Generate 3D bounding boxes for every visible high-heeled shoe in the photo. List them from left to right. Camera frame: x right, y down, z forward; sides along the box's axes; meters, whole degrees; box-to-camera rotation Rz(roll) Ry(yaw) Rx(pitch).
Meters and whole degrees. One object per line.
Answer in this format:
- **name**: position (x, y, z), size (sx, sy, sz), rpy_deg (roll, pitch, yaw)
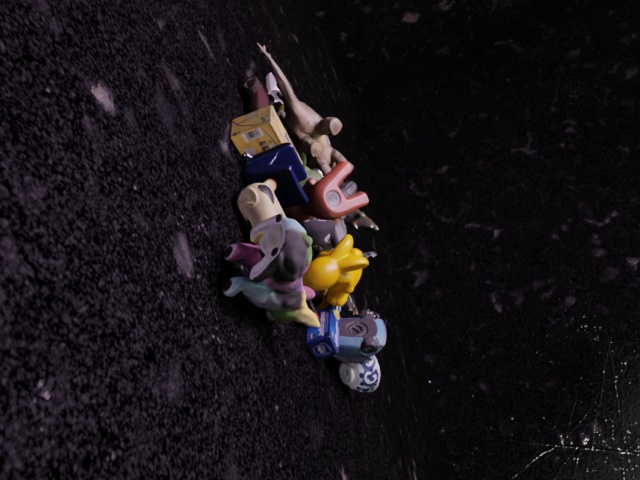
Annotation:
- **high-heeled shoe**: position (-0.003, -0.004, 1.247), size (0.086, 0.145, 0.248), rpy_deg (69, 16, 8)

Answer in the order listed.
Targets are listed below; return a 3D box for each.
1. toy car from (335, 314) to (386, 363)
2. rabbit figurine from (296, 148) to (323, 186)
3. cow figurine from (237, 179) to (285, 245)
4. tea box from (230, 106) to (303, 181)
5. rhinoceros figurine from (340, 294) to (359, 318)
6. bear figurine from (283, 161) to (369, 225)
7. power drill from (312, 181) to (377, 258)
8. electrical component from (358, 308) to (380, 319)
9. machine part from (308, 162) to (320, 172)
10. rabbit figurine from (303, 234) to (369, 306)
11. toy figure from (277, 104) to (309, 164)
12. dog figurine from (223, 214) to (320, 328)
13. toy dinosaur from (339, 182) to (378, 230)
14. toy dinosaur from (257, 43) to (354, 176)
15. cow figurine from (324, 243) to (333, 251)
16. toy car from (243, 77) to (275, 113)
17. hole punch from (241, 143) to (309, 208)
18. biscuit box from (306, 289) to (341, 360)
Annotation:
- **toy car**: position (0.078, 0.248, 1.292), size (0.109, 0.162, 0.102), rpy_deg (-90, 177, -58)
- **rabbit figurine**: position (-0.053, -0.146, 1.372), size (0.159, 0.121, 0.170), rpy_deg (57, 3, -26)
- **cow figurine**: position (-0.096, -0.014, 1.021), size (0.127, 0.085, 0.194), rpy_deg (-37, 106, -74)
- **tea box**: position (-0.111, -0.192, 1.156), size (0.169, 0.098, 0.068), rpy_deg (62, 18, -45)
- **rhinoceros figurine**: position (0.045, 0.148, 1.421), size (0.190, 0.073, 0.112), rpy_deg (50, 28, -60)
- **bear figurine**: position (-0.004, -0.092, 1.233), size (0.120, 0.132, 0.196), rpy_deg (59, -25, -13)
- **power drill**: position (0.067, -0.026, 1.438), size (0.232, 0.086, 0.207), rpy_deg (-38, 106, -34)
- **electrical component**: position (0.111, 0.266, 1.454), size (0.115, 0.058, 0.134), rpy_deg (-47, 158, -65)
- **machine part**: position (0.006, -0.134, 1.613), size (0.079, 0.079, 0.243), rpy_deg (-26, 97, -77)
- **rabbit figurine**: position (0.031, 0.072, 1.179), size (0.122, 0.162, 0.173), rpy_deg (59, 25, 16)
- **toy figure**: position (-0.064, -0.309, 1.544), size (0.089, 0.082, 0.180), rpy_deg (-104, 168, -69)
- **dog figurine**: position (-0.052, 0.069, 0.916), size (0.219, 0.191, 0.108), rpy_deg (37, 29, -43)
- **toy dinosaur**: position (0.043, -0.188, 1.740), size (0.404, 0.131, 0.192), rpy_deg (65, 4, 3)
- **toy dinosaur**: position (-0.037, -0.284, 1.373), size (0.199, 0.105, 0.470), rpy_deg (39, -18, 39)
- **cow figurine**: position (0.019, 0.002, 1.511), size (0.098, 0.068, 0.167), rpy_deg (56, 17, -35)
- **toy car**: position (-0.143, -0.288, 1.248), size (0.089, 0.053, 0.202), rpy_deg (33, 44, -54)
- **hole punch**: position (-0.089, -0.122, 1.113), size (0.142, 0.116, 0.092), rpy_deg (59, 14, -47)
- **biscuit box**: position (0.009, 0.184, 1.250), size (0.203, 0.063, 0.059), rpy_deg (-87, 155, -57)
